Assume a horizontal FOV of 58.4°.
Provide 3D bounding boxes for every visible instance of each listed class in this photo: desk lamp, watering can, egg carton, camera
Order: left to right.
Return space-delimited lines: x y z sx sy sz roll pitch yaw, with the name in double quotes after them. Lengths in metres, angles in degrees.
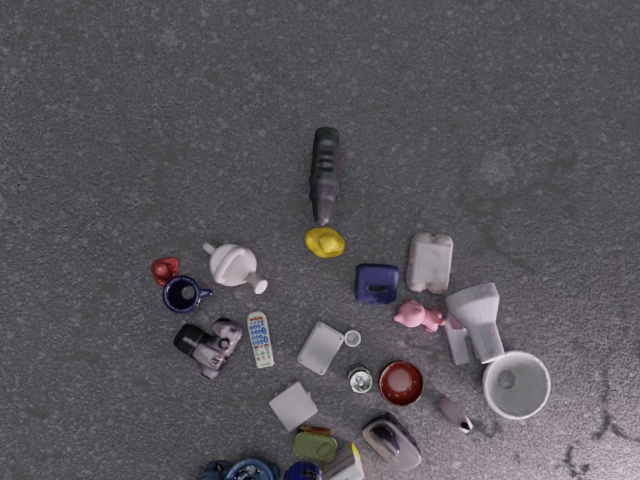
-0.278 0.249 1.395 0.137 0.100 0.143 30 88 0 "camera"
-0.202 0.061 1.356 0.173 0.194 0.101 14 88 0 "watering can"
0.272 0.057 1.427 0.107 0.069 0.150 6 88 -1 "egg carton"
0.366 0.202 1.352 0.118 0.213 0.203 -16 88 -1 "desk lamp"

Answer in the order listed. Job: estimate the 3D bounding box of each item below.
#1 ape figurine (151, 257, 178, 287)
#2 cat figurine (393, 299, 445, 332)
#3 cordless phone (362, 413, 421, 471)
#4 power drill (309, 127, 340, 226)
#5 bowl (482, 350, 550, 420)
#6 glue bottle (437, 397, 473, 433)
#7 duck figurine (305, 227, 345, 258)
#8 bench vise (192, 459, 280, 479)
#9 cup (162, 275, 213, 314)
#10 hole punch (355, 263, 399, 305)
-0.382 0.075 1.403 0.076 0.092 0.078 37 88 1 "ape figurine"
0.242 0.186 1.398 0.128 0.117 0.067 17 88 0 "cat figurine"
0.177 0.495 1.353 0.147 0.185 0.094 43 88 1 "cordless phone"
0.011 -0.143 1.360 0.075 0.208 0.230 2 88 -1 "power drill"
0.475 0.351 1.418 0.167 0.074 0.167 0 88 -1 "bowl"
0.330 0.426 1.364 0.078 0.173 0.037 45 88 1 "glue bottle"
0.013 0.005 1.416 0.104 0.086 0.077 18 88 0 "duck figurine"
-0.201 0.587 1.325 0.207 0.219 0.121 -19 88 -1 "bench vise"
-0.315 0.130 1.401 0.117 0.095 0.092 -5 88 -1 "cup"
0.141 0.109 1.412 0.108 0.091 0.101 2 88 -1 "hole punch"
